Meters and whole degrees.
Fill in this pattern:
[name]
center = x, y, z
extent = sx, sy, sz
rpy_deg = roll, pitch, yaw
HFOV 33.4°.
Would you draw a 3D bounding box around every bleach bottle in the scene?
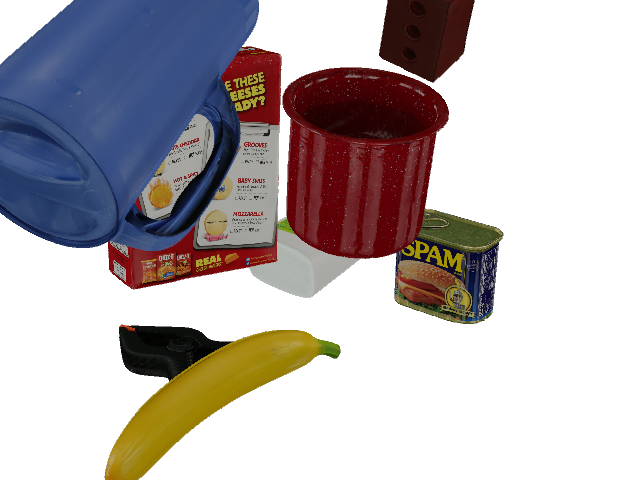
[bleach bottle]
center = 0.029, -0.023, 1.278
extent = 0.103, 0.068, 0.250
rpy_deg = 22, 39, 30

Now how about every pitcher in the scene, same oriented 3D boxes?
[pitcher]
center = -0.134, -0.113, 0.768
extent = 0.145, 0.149, 0.242
rpy_deg = 8, 47, 29

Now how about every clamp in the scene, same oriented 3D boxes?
[clamp]
center = -0.142, 0.123, 1.088
extent = 0.210, 0.036, 0.164
rpy_deg = 9, 18, 34

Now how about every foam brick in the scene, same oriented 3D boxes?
[foam brick]
center = 0.083, -0.172, 0.821
extent = 0.053, 0.078, 0.051
rpy_deg = 29, 52, 19

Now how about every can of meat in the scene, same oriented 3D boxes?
[can of meat]
center = 0.119, 0.025, 1.017
extent = 0.102, 0.084, 0.057
rpy_deg = 18, 29, 34

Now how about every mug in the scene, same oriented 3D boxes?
[mug]
center = 0.027, -0.049, 0.623
extent = 0.093, 0.081, 0.117
rpy_deg = 16, 36, 17

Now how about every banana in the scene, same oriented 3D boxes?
[banana]
center = -0.078, 0.114, 0.762
extent = 0.198, 0.069, 0.037
rpy_deg = -30, 39, -1

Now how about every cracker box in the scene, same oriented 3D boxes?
[cracker box]
center = -0.124, -0.074, 1.034
extent = 0.163, 0.214, 0.072
rpy_deg = -11, 22, -32
